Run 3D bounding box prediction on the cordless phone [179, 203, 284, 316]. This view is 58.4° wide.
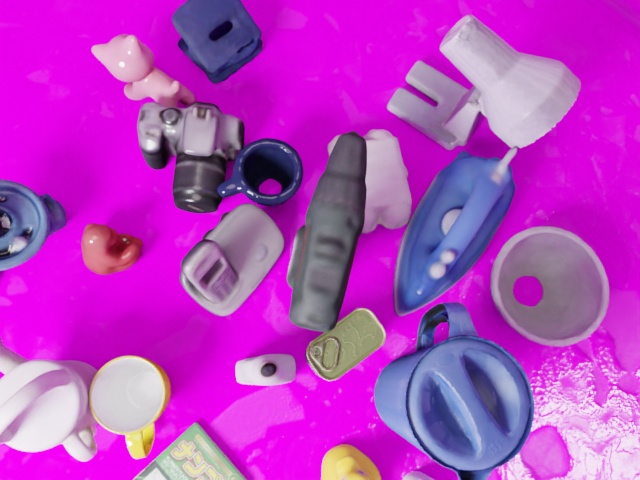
[{"bbox_3d":[-0.112,0.014,0.716,0.094,0.185,0.148,35,76,2],"label":"cordless phone"}]

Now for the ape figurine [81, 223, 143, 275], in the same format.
[{"bbox_3d":[-0.280,0.006,0.747,0.076,0.092,0.078,-41,84,-13],"label":"ape figurine"}]

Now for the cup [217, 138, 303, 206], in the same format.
[{"bbox_3d":[-0.083,-0.076,0.787,0.118,0.095,0.091,-25,81,-11],"label":"cup"}]

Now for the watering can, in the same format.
[{"bbox_3d":[-0.323,0.183,0.649,0.173,0.194,0.101,24,76,0],"label":"watering can"}]

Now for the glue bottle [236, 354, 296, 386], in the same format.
[{"bbox_3d":[-0.065,0.158,0.695,0.078,0.173,0.037,-4,78,-7],"label":"glue bottle"}]

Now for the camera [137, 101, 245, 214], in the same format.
[{"bbox_3d":[-0.179,-0.112,0.781,0.143,0.100,0.137,5,77,-5],"label":"camera"}]

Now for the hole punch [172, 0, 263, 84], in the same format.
[{"bbox_3d":[-0.145,-0.302,0.833,0.109,0.091,0.101,-42,85,-13],"label":"hole punch"}]

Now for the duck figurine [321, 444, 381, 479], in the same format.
[{"bbox_3d":[0.045,0.313,0.718,0.077,0.086,0.104,-23,81,-11],"label":"duck figurine"}]

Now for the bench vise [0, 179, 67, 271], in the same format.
[{"bbox_3d":[-0.410,0.007,0.666,0.121,0.219,0.207,32,76,2],"label":"bench vise"}]

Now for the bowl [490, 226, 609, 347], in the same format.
[{"bbox_3d":[0.312,0.068,0.810,0.167,0.074,0.167,1,77,-6],"label":"bowl"}]

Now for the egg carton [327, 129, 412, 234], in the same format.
[{"bbox_3d":[0.072,-0.084,0.820,0.107,0.069,0.150,-10,79,-9],"label":"egg carton"}]

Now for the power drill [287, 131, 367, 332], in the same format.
[{"bbox_3d":[0.007,0.003,0.721,0.075,0.208,0.230,11,76,-3],"label":"power drill"}]

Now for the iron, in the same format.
[{"bbox_3d":[0.186,-0.011,0.779,0.118,0.141,0.258,32,76,2],"label":"iron"}]

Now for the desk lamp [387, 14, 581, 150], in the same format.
[{"bbox_3d":[0.217,-0.204,0.789,0.203,0.213,0.118,32,76,2],"label":"desk lamp"}]

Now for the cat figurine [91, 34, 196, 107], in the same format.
[{"bbox_3d":[-0.242,-0.233,0.792,0.128,0.117,0.067,32,76,2],"label":"cat figurine"}]
